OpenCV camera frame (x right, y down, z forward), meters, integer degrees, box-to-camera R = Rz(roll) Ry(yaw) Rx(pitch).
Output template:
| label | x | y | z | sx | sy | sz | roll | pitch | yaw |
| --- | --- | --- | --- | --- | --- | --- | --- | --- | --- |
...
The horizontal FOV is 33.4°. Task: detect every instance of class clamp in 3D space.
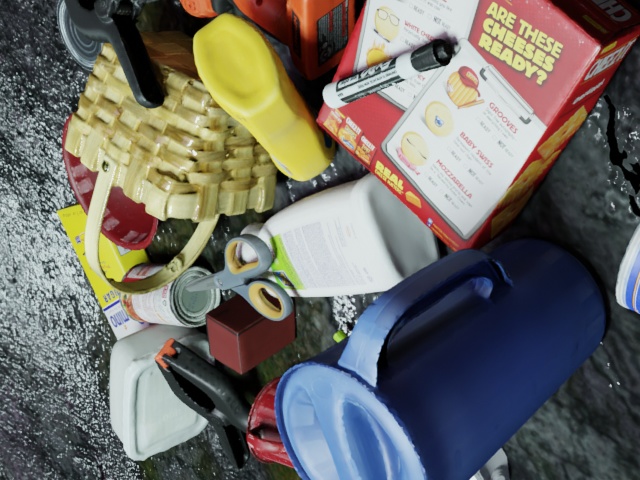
| label | x | y | z | sx | sy | sz | roll | pitch | yaw |
| --- | --- | --- | --- | --- | --- | --- | --- | --- | --- |
| clamp | -0.095 | 0.187 | 1.163 | 0.165 | 0.036 | 0.210 | -6 | 130 | 46 |
| clamp | -0.169 | -0.187 | 0.905 | 0.172 | 0.039 | 0.120 | 28 | 103 | 38 |

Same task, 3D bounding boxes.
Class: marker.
| label | x | y | z | sx | sy | sz | roll | pitch | yaw |
| --- | --- | --- | --- | --- | --- | --- | --- | --- | --- |
| marker | 0.046 | -0.115 | 0.737 | 0.121 | 0.020 | 0.020 | -14 | 103 | 51 |

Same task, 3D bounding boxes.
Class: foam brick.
| label | x | y | z | sx | sy | sz | roll | pitch | yaw |
| --- | --- | --- | --- | --- | --- | --- | --- | --- | --- |
| foam brick | -0.069 | 0.087 | 1.075 | 0.053 | 0.078 | 0.051 | 25 | 132 | 39 |

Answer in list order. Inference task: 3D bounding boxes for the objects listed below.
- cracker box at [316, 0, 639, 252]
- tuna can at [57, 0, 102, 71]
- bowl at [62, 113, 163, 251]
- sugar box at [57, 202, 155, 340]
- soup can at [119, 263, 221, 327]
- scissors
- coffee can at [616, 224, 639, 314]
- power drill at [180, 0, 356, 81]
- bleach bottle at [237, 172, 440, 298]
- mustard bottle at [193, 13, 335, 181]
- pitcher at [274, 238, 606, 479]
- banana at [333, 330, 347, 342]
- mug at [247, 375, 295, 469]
| label | x | y | z | sx | sy | sz | roll | pitch | yaw |
| --- | --- | --- | --- | --- | --- | --- | --- | --- | --- |
| cracker box | 0.103 | -0.115 | 0.749 | 0.164 | 0.072 | 0.214 | 45 | 140 | 18 |
| tuna can | -0.230 | -0.217 | 1.088 | 0.086 | 0.033 | 0.086 | 28 | 133 | 35 |
| bowl | -0.206 | -0.072 | 1.139 | 0.162 | 0.055 | 0.162 | 28 | 133 | 35 |
| sugar box | -0.238 | 0.033 | 1.255 | 0.094 | 0.048 | 0.176 | -8 | 106 | 51 |
| soup can | -0.165 | 0.060 | 1.172 | 0.102 | 0.068 | 0.068 | 0 | 114 | 48 |
| scissors | -0.079 | 0.052 | 1.030 | 0.096 | 0.016 | 0.202 | 54 | 151 | 5 |
| coffee can | 0.265 | 0.028 | 0.635 | 0.140 | 0.102 | 0.103 | 32 | 135 | 31 |
| power drill | -0.055 | -0.224 | 0.840 | 0.188 | 0.057 | 0.184 | 39 | 157 | 27 |
| bleach bottle | -0.006 | 0.001 | 0.959 | 0.251 | 0.068 | 0.102 | -8 | 106 | 53 |
| mustard bottle | -0.032 | -0.099 | 0.861 | 0.096 | 0.058 | 0.191 | 56 | -176 | 27 |
| pitcher | 0.096 | 0.083 | 0.747 | 0.145 | 0.242 | 0.149 | 59 | 143 | 1 |
| banana | 0.058 | 0.179 | 1.029 | 0.070 | 0.037 | 0.198 | 30 | 135 | 56 |
| mug | -0.020 | 0.190 | 1.062 | 0.082 | 0.117 | 0.093 | 11 | 100 | 39 |
